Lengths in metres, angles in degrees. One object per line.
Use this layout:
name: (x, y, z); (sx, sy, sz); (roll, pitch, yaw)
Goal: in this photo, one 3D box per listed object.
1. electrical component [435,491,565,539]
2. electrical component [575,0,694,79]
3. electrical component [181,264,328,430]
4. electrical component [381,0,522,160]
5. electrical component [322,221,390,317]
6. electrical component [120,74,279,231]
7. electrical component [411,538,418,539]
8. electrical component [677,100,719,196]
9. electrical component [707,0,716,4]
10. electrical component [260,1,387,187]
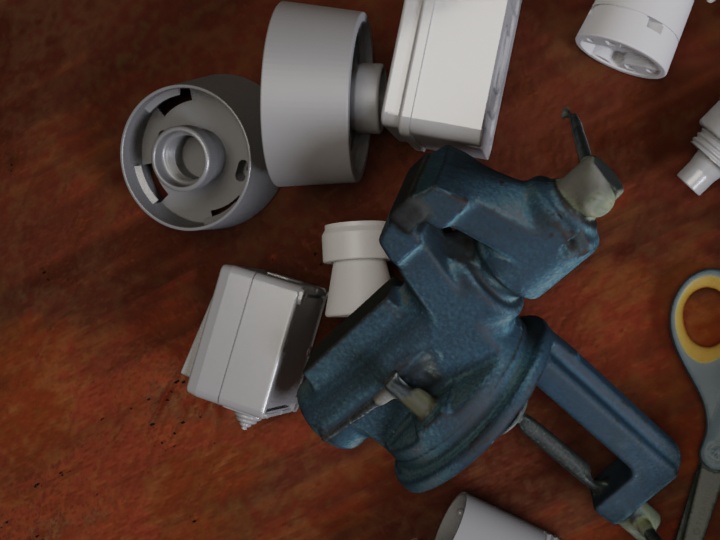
electrical component: (0.087, 0.164, 0.617); (0.081, 0.043, 0.043); (26, 94, -4)
electrical component: (0.158, -0.142, 0.613); (0.055, 0.055, 0.047); (24, 90, 14)
electrical component: (-0.066, 0.048, 0.654); (0.061, 0.062, 0.096); (17, 91, 14)
electrical component: (0.055, -0.126, 0.625); (0.057, 0.078, 0.113); (12, 90, 12)
electrical component: (0.000, 0.000, 0.649); (0.045, 0.045, 0.055); (-4, 86, 14)
electrical component: (-0.099, -0.074, 0.681); (0.099, 0.064, 0.099); (4, 101, 18)
electrical component: (0.041, 0.191, 0.629); (0.055, 0.045, 0.045); (34, 95, 13)
electrical component: (0.206, -0.070, 0.602); (0.048, 0.048, 0.062); (46, 105, 12)
electrical component: (0.222, -0.183, 0.603); (0.079, 0.043, 0.077); (-37, 79, 10)
electrical component: (-0.016, -0.101, 0.629); (0.060, 0.108, 0.108); (4, 88, 8)
